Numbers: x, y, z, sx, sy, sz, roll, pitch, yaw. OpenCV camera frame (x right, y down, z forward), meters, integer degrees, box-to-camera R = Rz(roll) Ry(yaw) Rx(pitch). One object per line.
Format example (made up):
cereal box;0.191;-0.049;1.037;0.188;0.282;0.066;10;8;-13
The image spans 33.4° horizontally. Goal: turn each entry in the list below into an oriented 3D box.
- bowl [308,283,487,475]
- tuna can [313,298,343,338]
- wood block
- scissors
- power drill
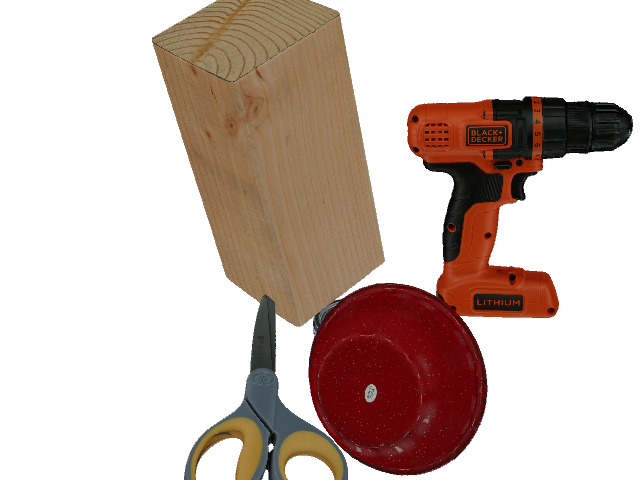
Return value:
bowl;0.050;0.117;0.865;0.162;0.162;0.055;0;4;28
tuna can;0.035;0.092;1.093;0.086;0.034;0.086;-3;26;1
wood block;-0.030;-0.055;0.725;0.090;0.206;0.090;-36;45;-24
scissors;-0.018;0.094;0.625;0.096;0.016;0.201;12;32;10
power drill;0.167;-0.029;0.908;0.184;0.188;0.057;1;17;9
